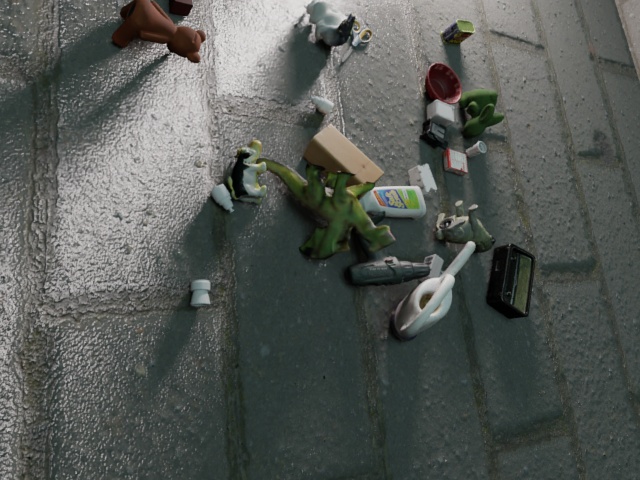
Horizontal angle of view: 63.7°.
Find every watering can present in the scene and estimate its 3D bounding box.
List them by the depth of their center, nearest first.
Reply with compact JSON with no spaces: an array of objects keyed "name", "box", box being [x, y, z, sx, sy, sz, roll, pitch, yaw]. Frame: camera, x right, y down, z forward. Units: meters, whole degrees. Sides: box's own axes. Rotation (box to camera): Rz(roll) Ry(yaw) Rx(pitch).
[{"name":"watering can","box":[0.312,0.154,1.432,0.104,0.220,0.354,41,55,6]}]

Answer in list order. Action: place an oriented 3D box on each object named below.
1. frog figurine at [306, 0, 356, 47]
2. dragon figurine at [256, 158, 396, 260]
[{"name":"frog figurine","box":[0.020,-0.683,1.622,0.160,0.120,0.139,24,66,18]},{"name":"dragon figurine","box":[0.004,-0.068,1.348,0.411,0.122,0.242,13,93,16]}]
